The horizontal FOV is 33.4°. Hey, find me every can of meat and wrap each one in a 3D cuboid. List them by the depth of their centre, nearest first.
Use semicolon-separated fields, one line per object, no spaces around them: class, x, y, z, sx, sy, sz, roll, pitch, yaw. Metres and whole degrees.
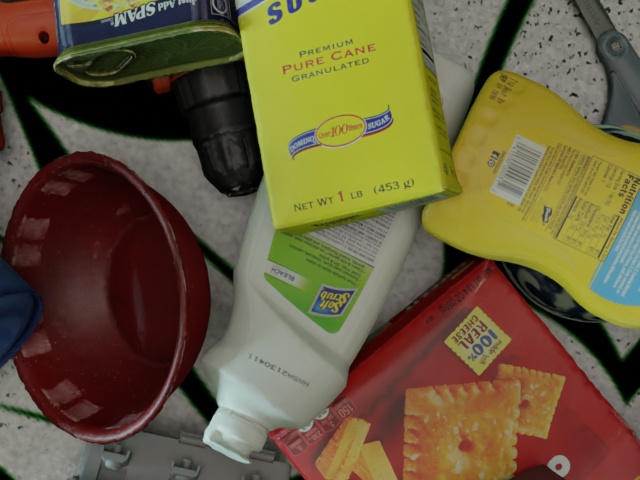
can of meat;-0.094;-0.136;0.574;0.102;0.057;0.084;-9;82;13

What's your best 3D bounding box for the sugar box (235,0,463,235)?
sugar box;0.009;-0.098;0.544;0.093;0.048;0.176;-13;85;17

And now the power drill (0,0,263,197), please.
power drill;-0.134;-0.099;0.634;0.187;0.057;0.184;-14;85;-5

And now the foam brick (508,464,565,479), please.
foam brick;0.100;0.160;0.560;0.078;0.053;0.051;-22;90;-3

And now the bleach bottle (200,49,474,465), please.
bleach bottle;-0.004;0.001;0.596;0.102;0.068;0.250;25;72;5

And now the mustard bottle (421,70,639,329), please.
mustard bottle;0.157;-0.008;0.560;0.191;0.058;0.096;26;89;7

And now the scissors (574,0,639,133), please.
scissors;0.173;-0.100;0.662;0.096;0.016;0.202;-45;90;-2

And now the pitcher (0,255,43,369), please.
pitcher;-0.270;-0.018;0.573;0.149;0.145;0.243;-43;80;9

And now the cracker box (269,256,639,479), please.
cracker box;0.097;0.141;0.623;0.164;0.072;0.214;-39;90;-3

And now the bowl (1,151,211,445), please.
bowl;-0.113;0.031;0.607;0.162;0.055;0.162;3;94;40
